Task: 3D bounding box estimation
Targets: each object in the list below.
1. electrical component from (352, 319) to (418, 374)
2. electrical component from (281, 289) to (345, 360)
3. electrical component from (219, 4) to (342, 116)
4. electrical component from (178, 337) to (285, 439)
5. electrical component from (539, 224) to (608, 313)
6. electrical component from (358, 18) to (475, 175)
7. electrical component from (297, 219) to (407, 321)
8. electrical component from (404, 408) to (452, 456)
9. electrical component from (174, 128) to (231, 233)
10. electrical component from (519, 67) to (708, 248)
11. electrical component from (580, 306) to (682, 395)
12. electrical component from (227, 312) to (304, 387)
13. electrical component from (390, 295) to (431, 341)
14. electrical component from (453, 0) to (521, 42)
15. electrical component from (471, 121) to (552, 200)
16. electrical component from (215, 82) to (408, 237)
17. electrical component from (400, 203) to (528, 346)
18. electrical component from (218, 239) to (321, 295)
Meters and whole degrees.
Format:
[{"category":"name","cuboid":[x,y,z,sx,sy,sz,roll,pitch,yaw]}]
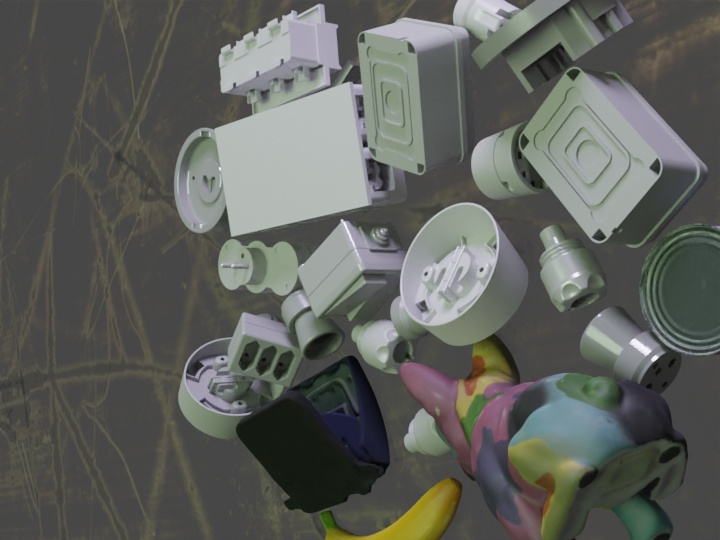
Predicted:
[{"category":"electrical component","cuboid":[0.018,0.064,0.943,0.062,0.043,0.043,20,104,50]},{"category":"electrical component","cuboid":[-0.045,0.051,1.017,0.045,0.045,0.055,-56,50,33]},{"category":"electrical component","cuboid":[-0.082,-0.204,1.051,0.121,0.063,0.078,-13,80,49]},{"category":"electrical component","cuboid":[-0.131,0.118,1.080,0.099,0.099,0.064,57,135,34]},{"category":"electrical component","cuboid":[0.152,-0.004,0.786,0.043,0.043,0.062,-45,55,39]},{"category":"electrical component","cuboid":[0.047,-0.143,0.876,0.078,0.057,0.113,25,129,48]},{"category":"electrical component","cuboid":[0.000,0.000,0.951,0.096,0.062,0.061,-46,56,39]},{"category":"electrical component","cuboid":[0.061,0.134,0.890,0.062,0.043,0.043,-37,62,45]},{"category":"electrical component","cuboid":[-0.140,-0.091,1.119,0.108,0.060,0.108,-1,88,50]},{"category":"electrical component","cuboid":[0.175,-0.078,0.748,0.078,0.057,0.113,-56,50,33]},{"category":"electrical component","cuboid":[0.187,0.057,0.741,0.055,0.045,0.045,41,120,42]},{"category":"electrical component","cuboid":[-0.092,0.068,1.063,0.076,0.066,0.047,-100,31,-60]},{"category":"electrical component","cuboid":[0.055,0.034,0.903,0.046,0.040,0.040,-25,71,41]},{"category":"electrical component","cuboid":[0.103,-0.198,0.851,0.046,0.040,0.040,39,118,37]},{"category":"electrical component","cuboid":[0.118,-0.081,0.819,0.047,0.055,0.055,-12,80,53]},{"category":"electrical component","cuboid":[-0.046,-0.098,0.990,0.186,0.060,0.105,-10,89,44]},{"category":"electrical component","cuboid":[0.079,0.006,0.833,0.099,0.064,0.099,-31,35,24]},{"category":"electrical component","cuboid":[-0.102,-0.003,1.062,0.138,0.074,0.052,4,93,50]}]
